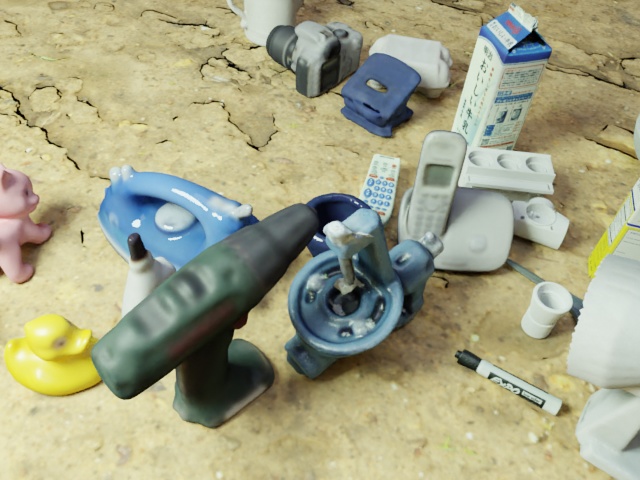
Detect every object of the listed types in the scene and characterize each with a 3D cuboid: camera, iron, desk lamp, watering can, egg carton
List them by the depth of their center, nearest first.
[{"bbox_3d":[0.318,0.134,0.534,0.202,0.214,0.118,30,53,21],"label":"desk lamp"},{"bbox_3d":[-0.178,-0.028,0.688,0.257,0.141,0.119,21,50,14],"label":"iron"},{"bbox_3d":[-0.016,-0.340,1.003,0.136,0.101,0.143,34,55,24],"label":"camera"},{"bbox_3d":[0.156,-0.305,1.007,0.150,0.069,0.107,10,49,5],"label":"egg carton"},{"bbox_3d":[-0.086,-0.470,1.050,0.100,0.194,0.173,36,55,25],"label":"watering can"}]

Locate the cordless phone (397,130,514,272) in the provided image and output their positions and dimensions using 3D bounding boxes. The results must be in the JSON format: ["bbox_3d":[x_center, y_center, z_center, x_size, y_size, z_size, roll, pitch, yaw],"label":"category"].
[{"bbox_3d":[0.174,-0.048,0.703,0.147,0.185,0.094,3,48,-1],"label":"cordless phone"}]

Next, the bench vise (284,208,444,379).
[{"bbox_3d":[0.046,0.027,0.603,0.121,0.220,0.208,27,52,19],"label":"bench vise"}]

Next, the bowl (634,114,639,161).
[{"bbox_3d":[0.556,-0.131,0.879,0.167,0.075,0.167,2,48,-2],"label":"bowl"}]

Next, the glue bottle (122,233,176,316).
[{"bbox_3d":[-0.176,0.053,0.595,0.037,0.173,0.078,34,55,24],"label":"glue bottle"}]

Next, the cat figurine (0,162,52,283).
[{"bbox_3d":[-0.381,-0.031,0.691,0.067,0.118,0.127,2,48,-2],"label":"cat figurine"}]

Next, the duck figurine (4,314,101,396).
[{"bbox_3d":[-0.279,0.110,0.595,0.104,0.086,0.077,3,48,-1],"label":"duck figurine"}]

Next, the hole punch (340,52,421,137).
[{"bbox_3d":[0.097,-0.236,0.927,0.108,0.091,0.101,35,55,24],"label":"hole punch"}]

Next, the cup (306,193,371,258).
[{"bbox_3d":[0.006,0.003,0.706,0.117,0.095,0.091,6,48,1],"label":"cup"}]

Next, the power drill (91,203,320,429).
[{"bbox_3d":[-0.094,0.085,0.549,0.230,0.208,0.075,-34,58,-29],"label":"power drill"}]
